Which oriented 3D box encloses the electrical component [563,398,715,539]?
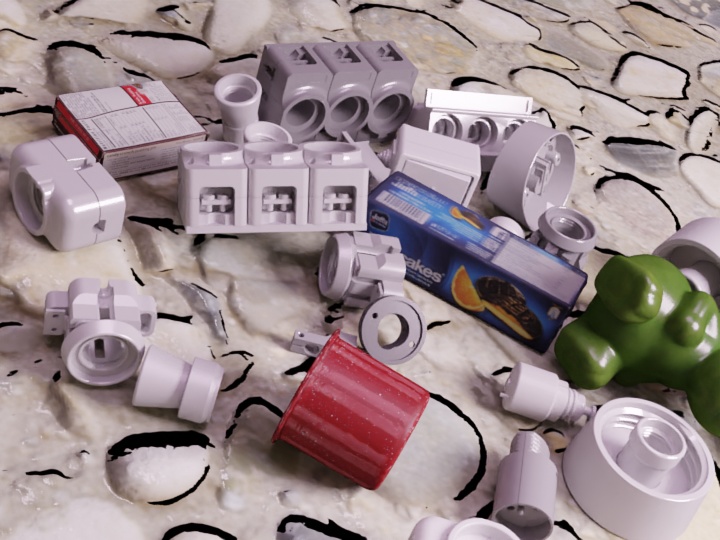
[{"bbox_3d":[0.217,0.146,0.822,0.108,0.060,0.108,13,39,-11],"label":"electrical component"}]

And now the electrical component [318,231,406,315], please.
[{"bbox_3d":[0.000,0.000,0.901,0.057,0.058,0.078,9,40,-19],"label":"electrical component"}]

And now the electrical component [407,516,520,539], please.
[{"bbox_3d":[0.073,0.201,0.695,0.095,0.059,0.053,18,39,-3],"label":"electrical component"}]

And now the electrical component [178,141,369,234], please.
[{"bbox_3d":[-0.076,-0.073,0.909,0.150,0.061,0.089,-2,18,-14],"label":"electrical component"}]

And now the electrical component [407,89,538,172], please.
[{"bbox_3d":[0.113,-0.144,1.110,0.121,0.078,0.063,1,14,-23],"label":"electrical component"}]

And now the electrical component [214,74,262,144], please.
[{"bbox_3d":[-0.114,-0.147,1.016,0.044,0.065,0.044,1,53,-1],"label":"electrical component"}]

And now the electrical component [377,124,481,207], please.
[{"bbox_3d":[0.062,-0.092,1.033,0.096,0.061,0.061,15,39,-7],"label":"electrical component"}]

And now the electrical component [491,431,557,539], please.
[{"bbox_3d":[0.122,0.154,0.784,0.043,0.043,0.081,20,39,-1],"label":"electrical component"}]

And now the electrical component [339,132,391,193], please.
[{"bbox_3d":[-0.013,-0.089,1.012,0.064,0.042,0.081,-9,46,-30],"label":"electrical component"}]

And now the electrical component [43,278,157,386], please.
[{"bbox_3d":[-0.184,0.045,0.767,0.078,0.058,0.057,4,39,-20],"label":"electrical component"}]

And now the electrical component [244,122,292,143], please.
[{"bbox_3d":[-0.090,-0.100,0.981,0.045,0.055,0.045,12,39,-10],"label":"electrical component"}]

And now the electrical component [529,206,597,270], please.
[{"bbox_3d":[0.188,-0.023,1.011,0.058,0.057,0.078,38,42,21],"label":"electrical component"}]

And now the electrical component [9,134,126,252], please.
[{"bbox_3d":[-0.241,-0.062,0.869,0.059,0.053,0.095,-20,53,-39],"label":"electrical component"}]

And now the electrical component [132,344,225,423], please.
[{"bbox_3d":[-0.128,0.081,0.759,0.055,0.045,0.045,16,39,-6],"label":"electrical component"}]

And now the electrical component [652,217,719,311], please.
[{"bbox_3d":[0.315,0.012,0.991,0.060,0.108,0.108,-24,56,-34],"label":"electrical component"}]

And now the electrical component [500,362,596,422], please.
[{"bbox_3d":[0.150,0.102,0.861,0.078,0.040,0.040,19,38,-2],"label":"electrical component"}]

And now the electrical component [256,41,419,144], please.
[{"bbox_3d":[-0.025,-0.171,1.065,0.150,0.089,0.061,-9,47,-32],"label":"electrical component"}]

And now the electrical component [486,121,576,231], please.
[{"bbox_3d":[0.171,-0.095,1.060,0.064,0.099,0.099,31,39,22],"label":"electrical component"}]

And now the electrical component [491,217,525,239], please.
[{"bbox_3d":[0.126,-0.021,0.997,0.040,0.040,0.046,30,45,12],"label":"electrical component"}]
